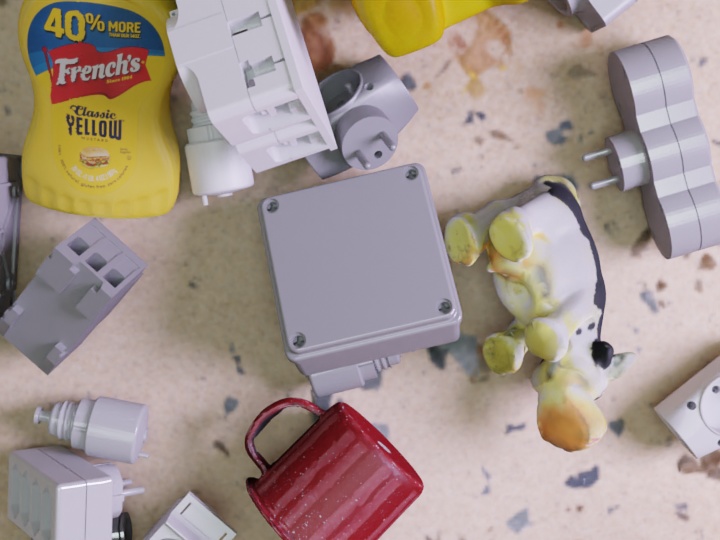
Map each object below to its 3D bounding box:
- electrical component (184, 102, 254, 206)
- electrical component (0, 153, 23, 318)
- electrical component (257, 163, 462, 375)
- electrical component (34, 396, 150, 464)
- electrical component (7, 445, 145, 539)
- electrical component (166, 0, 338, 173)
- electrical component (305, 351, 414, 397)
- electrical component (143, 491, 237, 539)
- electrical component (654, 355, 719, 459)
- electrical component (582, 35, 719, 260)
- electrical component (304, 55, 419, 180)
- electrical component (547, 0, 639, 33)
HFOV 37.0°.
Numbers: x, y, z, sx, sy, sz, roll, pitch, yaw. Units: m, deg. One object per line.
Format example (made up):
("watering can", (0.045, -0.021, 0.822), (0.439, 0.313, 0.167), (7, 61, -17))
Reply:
("electrical component", (-0.093, -0.082, 0.693), (0.040, 0.040, 0.078), (-9, 97, 1))
("electrical component", (-0.250, -0.020, 0.666), (0.056, 0.108, 0.108), (5, 97, -4))
("electrical component", (0.000, 0.000, 0.677), (0.109, 0.056, 0.108), (-13, 70, 1))
("electrical component", (-0.176, 0.103, 0.715), (0.078, 0.040, 0.040), (11, 97, -1))
("electrical component", (-0.180, 0.147, 0.708), (0.076, 0.083, 0.047), (-2, 98, -38))
("electrical component", (-0.076, -0.160, 0.624), (0.060, 0.105, 0.186), (-18, 77, 5))
("electrical component", (-0.003, 0.057, 0.710), (0.078, 0.040, 0.040), (-14, 97, 2))
("electrical component", (-0.122, 0.186, 0.713), (0.042, 0.064, 0.081), (42, 94, -4))
("electrical component", (0.251, 0.098, 0.714), (0.077, 0.044, 0.079), (-40, 96, 4))
("electrical component", (0.180, -0.073, 0.689), (0.074, 0.052, 0.138), (-17, 97, 2))
("electrical component", (0.000, -0.088, 0.675), (0.077, 0.079, 0.044), (-36, 129, 4))
("electrical component", (0.138, -0.198, 0.674), (0.056, 0.050, 0.089), (-39, 95, 4))
